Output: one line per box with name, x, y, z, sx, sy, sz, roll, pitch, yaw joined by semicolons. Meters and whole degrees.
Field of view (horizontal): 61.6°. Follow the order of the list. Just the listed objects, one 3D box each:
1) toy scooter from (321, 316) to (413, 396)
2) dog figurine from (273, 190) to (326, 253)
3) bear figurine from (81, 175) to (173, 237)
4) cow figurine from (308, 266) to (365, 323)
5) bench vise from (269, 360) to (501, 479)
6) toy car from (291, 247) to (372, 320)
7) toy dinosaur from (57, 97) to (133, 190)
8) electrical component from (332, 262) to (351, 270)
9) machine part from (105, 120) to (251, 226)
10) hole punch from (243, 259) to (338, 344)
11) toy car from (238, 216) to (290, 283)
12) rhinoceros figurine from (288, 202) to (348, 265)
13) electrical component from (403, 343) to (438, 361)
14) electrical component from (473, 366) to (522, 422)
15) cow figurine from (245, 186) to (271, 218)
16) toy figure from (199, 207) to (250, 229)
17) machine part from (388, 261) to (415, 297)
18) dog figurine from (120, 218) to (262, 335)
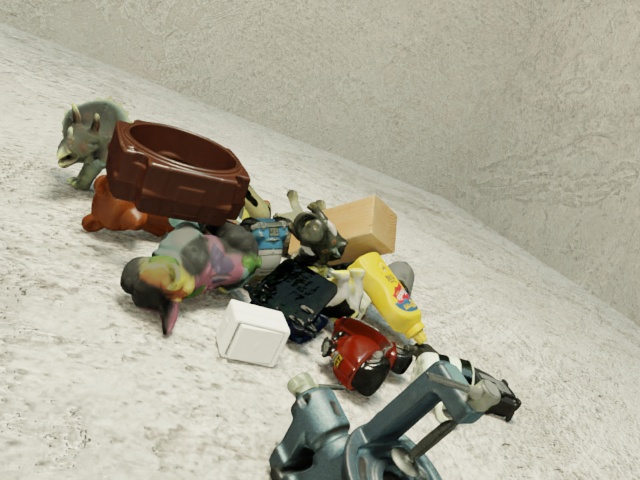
toy scooter;0.057;0.167;0.824;0.135;0.075;0.184;33;14;25
dog figurine;-0.041;-0.009;1.236;0.172;0.121;0.191;18;30;-8
bear figurine;-0.281;-0.043;0.903;0.132;0.120;0.196;37;20;23
cow figurine;-0.003;0.093;0.944;0.168;0.098;0.068;-1;2;38
bench vise;0.061;0.186;0.498;0.129;0.240;0.224;18;33;-37
toy car;0.012;0.086;1.014;0.056;0.073;0.202;2;28;-48
toy dinosaur;-0.341;-0.158;1.048;0.131;0.192;0.404;38;21;31
electrical component;0.030;0.047;1.222;0.102;0.045;0.078;35;19;30
machine part;-0.223;-0.111;0.844;0.201;0.087;0.202;10;23;-30
hole punch;-0.047;0.109;0.864;0.142;0.092;0.116;33;46;17
toy car;-0.116;0.024;0.949;0.109;0.162;0.103;-4;75;-43
rhinoceros figurine;-0.002;-0.003;0.956;0.112;0.073;0.190;53;3;16
electrical component;0.200;0.213;0.990;0.094;0.021;0.063;13;19;-37
electrical component;0.272;0.256;0.918;0.119;0.047;0.075;25;15;-9
cow figurine;-0.185;-0.096;1.200;0.194;0.085;0.127;49;7;-30
toy figure;-0.224;-0.053;1.081;0.082;0.089;0.180;-12;-20;42
machine part;0.170;0.101;1.203;0.079;0.079;0.243;28;15;8
dog figurine;-0.179;0.050;0.778;0.191;0.108;0.219;14;22;-13
